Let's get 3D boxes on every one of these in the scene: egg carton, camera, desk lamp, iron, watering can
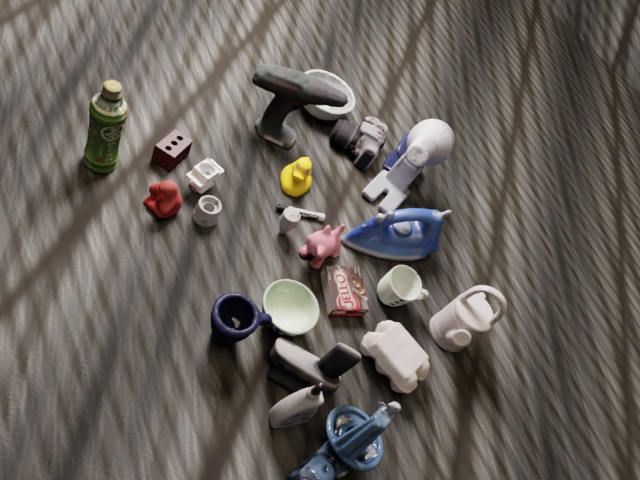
[{"bbox_3d":[0.160,0.246,1.209,0.150,0.069,0.107,48,49,11],"label":"egg carton"},{"bbox_3d":[0.106,-0.286,1.546,0.137,0.100,0.143,27,49,-8],"label":"camera"},{"bbox_3d":[0.236,-0.195,1.474,0.118,0.213,0.204,40,48,4],"label":"desk lamp"},{"bbox_3d":[0.190,-0.032,1.379,0.259,0.141,0.118,-1,57,-28],"label":"iron"},{"bbox_3d":[0.335,0.173,1.272,0.101,0.194,0.173,23,49,-11],"label":"watering can"}]

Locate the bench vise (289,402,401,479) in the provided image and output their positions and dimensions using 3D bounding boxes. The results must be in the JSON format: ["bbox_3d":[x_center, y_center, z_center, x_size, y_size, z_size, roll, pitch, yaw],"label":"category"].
[{"bbox_3d":[0.054,0.360,0.968,0.121,0.219,0.208,34,48,-2],"label":"bench vise"}]

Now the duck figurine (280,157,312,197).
[{"bbox_3d":[-0.047,-0.167,1.387,0.077,0.086,0.104,27,49,-8],"label":"duck figurine"}]

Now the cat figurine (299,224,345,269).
[{"bbox_3d":[0.012,0.005,1.273,0.067,0.117,0.128,46,49,10],"label":"cat figurine"}]

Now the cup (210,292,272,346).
[{"bbox_3d":[-0.157,0.160,1.085,0.118,0.095,0.091,7,54,-23],"label":"cup"}]

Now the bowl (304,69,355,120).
[{"bbox_3d":[0.009,-0.388,1.586,0.168,0.074,0.167,14,52,-19],"label":"bowl"}]

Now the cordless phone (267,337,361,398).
[{"bbox_3d":[-0.009,0.215,1.064,0.147,0.185,0.094,30,48,-5],"label":"cordless phone"}]

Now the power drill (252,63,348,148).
[{"bbox_3d":[-0.069,-0.330,1.412,0.230,0.208,0.075,25,49,-10],"label":"power drill"}]

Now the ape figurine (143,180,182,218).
[{"bbox_3d":[-0.319,-0.091,1.183,0.076,0.092,0.077,8,54,-23],"label":"ape figurine"}]

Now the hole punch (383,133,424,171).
[{"bbox_3d":[0.245,-0.227,1.584,0.101,0.091,0.109,35,48,-1],"label":"hole punch"}]

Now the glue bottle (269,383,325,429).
[{"bbox_3d":[-0.029,0.287,1.009,0.078,0.173,0.037,0,57,-28],"label":"glue bottle"}]
